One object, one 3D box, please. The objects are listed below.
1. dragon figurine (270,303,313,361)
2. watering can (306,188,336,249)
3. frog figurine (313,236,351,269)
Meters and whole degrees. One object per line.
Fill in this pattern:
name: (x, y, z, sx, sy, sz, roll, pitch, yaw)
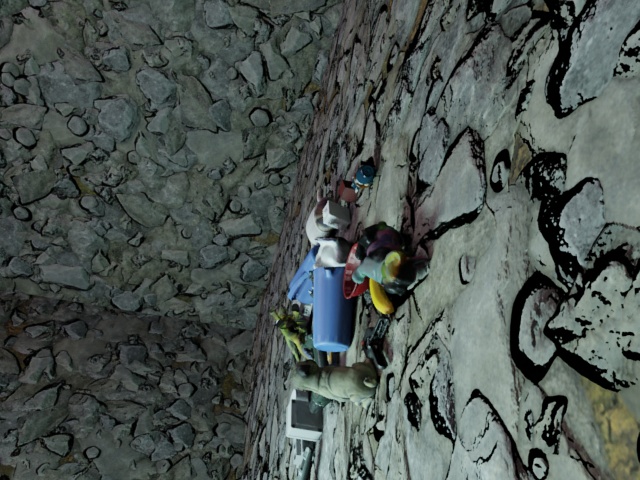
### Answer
dragon figurine: (-0.103, 0.412, 2.158, 0.122, 0.237, 0.419, -20, 43, -11)
watering can: (0.006, -0.106, 2.109, 0.104, 0.355, 0.220, 11, -28, -12)
frog figurine: (0.041, 0.068, 1.739, 0.137, 0.159, 0.123, 1, 3, 36)
